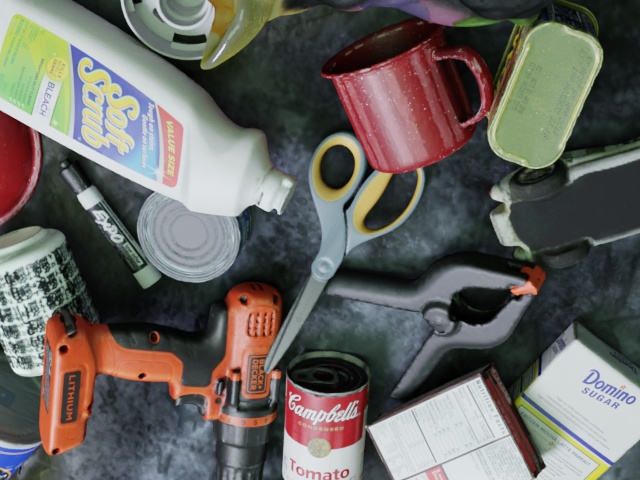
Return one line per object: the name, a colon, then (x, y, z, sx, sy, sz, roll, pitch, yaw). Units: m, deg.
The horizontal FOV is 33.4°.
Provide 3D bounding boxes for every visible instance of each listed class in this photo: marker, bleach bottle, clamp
marker: (-0.169, -0.014, 0.855, 0.020, 0.020, 0.121, -30, 104, 20)
bleach bottle: (-0.129, -0.095, 0.773, 0.251, 0.068, 0.103, 28, 114, 6)
clamp: (0.085, 0.047, 0.810, 0.172, 0.039, 0.120, -34, 106, 34)

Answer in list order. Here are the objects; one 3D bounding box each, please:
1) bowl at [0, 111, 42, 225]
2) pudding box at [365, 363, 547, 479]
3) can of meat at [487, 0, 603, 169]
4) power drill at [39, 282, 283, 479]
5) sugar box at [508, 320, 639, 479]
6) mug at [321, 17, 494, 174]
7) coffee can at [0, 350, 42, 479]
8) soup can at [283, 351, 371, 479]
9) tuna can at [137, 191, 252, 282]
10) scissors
bowl: (-0.305, -0.071, 0.838, 0.162, 0.055, 0.162, 4, 112, 9)
pudding box: (0.104, 0.159, 0.824, 0.114, 0.039, 0.090, -29, 83, 25)
can of meat: (0.151, -0.106, 0.723, 0.057, 0.084, 0.102, 20, 114, 1)
power drill: (-0.122, 0.123, 0.840, 0.187, 0.057, 0.184, 0, 105, -23)
sugar box: (0.179, 0.157, 0.845, 0.093, 0.048, 0.176, 38, 110, -3)
mug: (0.068, -0.100, 0.734, 0.117, 0.093, 0.081, -6, 118, 40)
coffee can: (-0.306, 0.174, 0.910, 0.103, 0.102, 0.140, 41, 113, -7)
soup can: (0.004, 0.150, 0.862, 0.068, 0.068, 0.102, 7, 114, 8)
tuna can: (-0.099, -0.011, 0.835, 0.086, 0.033, 0.086, 4, 112, 9)
scissors: (-0.005, 0.001, 0.812, 0.096, 0.016, 0.202, 45, 100, 0)
